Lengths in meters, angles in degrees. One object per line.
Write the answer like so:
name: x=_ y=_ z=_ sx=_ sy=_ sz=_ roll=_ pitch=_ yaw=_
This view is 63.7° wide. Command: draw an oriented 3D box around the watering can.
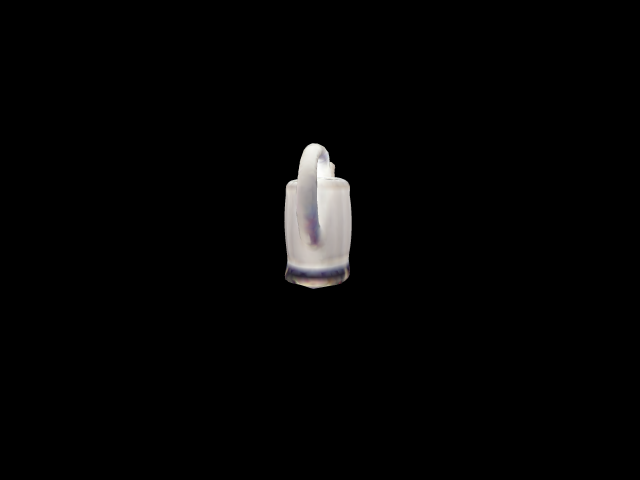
watering can: x=0.003 y=-0.043 z=0.850 sx=0.104 sy=0.223 sz=0.349 roll=0 pitch=6 yaw=7
